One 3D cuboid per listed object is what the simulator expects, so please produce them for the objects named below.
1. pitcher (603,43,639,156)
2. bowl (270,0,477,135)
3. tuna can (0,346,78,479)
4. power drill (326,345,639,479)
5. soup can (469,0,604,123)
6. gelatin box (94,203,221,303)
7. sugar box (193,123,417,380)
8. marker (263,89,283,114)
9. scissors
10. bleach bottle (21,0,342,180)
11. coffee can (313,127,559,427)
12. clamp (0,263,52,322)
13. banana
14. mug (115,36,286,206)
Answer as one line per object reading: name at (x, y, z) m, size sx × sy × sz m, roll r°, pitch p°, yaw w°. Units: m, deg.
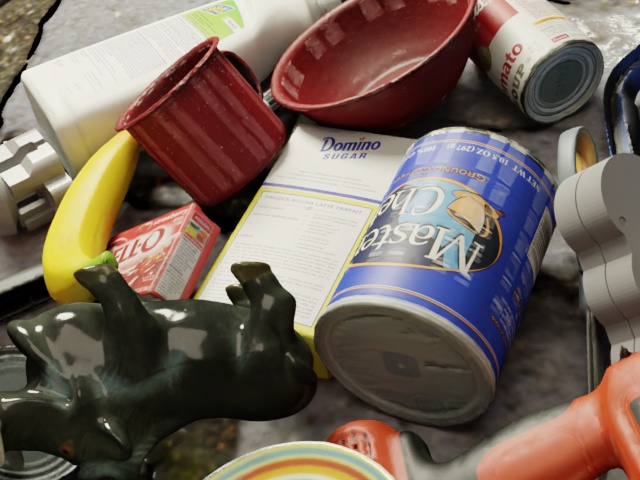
pitcher at (0.265, -0.065, 0.644) m, size 0.145 × 0.149 × 0.242 m, roll 11°, pitch 52°, yaw -2°
bowl at (0.047, -0.124, 0.761) m, size 0.162 × 0.055 × 0.162 m, roll -24°, pitch 33°, yaw 16°
tuna can at (-0.171, 0.105, 0.600) m, size 0.086 × 0.034 × 0.086 m, roll 15°, pitch 51°, yaw -20°
power drill at (0.092, 0.141, 0.495) m, size 0.188 × 0.057 × 0.184 m, roll -22°, pitch 44°, yaw 11°
soup can at (0.147, -0.138, 0.765) m, size 0.068 × 0.068 × 0.102 m, roll -24°, pitch 48°, yaw -11°
gelatin box at (-0.112, 0.022, 0.668) m, size 0.089 × 0.030 × 0.073 m, roll -18°, pitch 38°, yaw 40°
sugar box at (-0.004, 0.001, 0.682) m, size 0.093 × 0.048 × 0.176 m, roll 11°, pitch 48°, yaw 23°
marker at (-0.029, -0.111, 0.808) m, size 0.020 × 0.020 × 0.121 m, roll 32°, pitch 61°, yaw 34°
scissors at (0.167, 0.033, 0.625) m, size 0.016 × 0.096 × 0.202 m, roll -13°, pitch 73°, yaw 34°
bleach bottle at (-0.092, -0.135, 0.815) m, size 0.250 × 0.068 × 0.103 m, roll -26°, pitch 48°, yaw -16°
coffee can at (0.070, 0.019, 0.609) m, size 0.103 × 0.103 × 0.140 m, roll 12°, pitch 51°, yaw 22°
clamp at (-0.262, 0.077, 0.669) m, size 0.210 × 0.036 × 0.164 m, roll -1°, pitch 47°, yaw 6°
banana at (-0.144, -0.008, 0.681) m, size 0.070 × 0.037 × 0.198 m, roll -34°, pitch 27°, yaw 12°
mug at (-0.074, -0.085, 0.734) m, size 0.093 × 0.081 × 0.117 m, roll -26°, pitch 25°, yaw 38°
